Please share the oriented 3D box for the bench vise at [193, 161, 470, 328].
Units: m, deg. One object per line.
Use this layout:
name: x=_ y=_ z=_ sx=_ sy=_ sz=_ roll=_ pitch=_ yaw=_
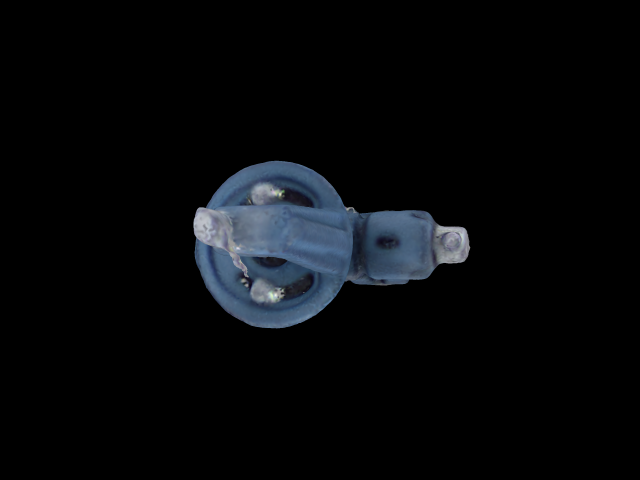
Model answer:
bench vise: x=0.000 y=-0.010 z=0.401 sx=0.207 sy=0.219 sz=0.121 roll=-18 pitch=86 yaw=-1
